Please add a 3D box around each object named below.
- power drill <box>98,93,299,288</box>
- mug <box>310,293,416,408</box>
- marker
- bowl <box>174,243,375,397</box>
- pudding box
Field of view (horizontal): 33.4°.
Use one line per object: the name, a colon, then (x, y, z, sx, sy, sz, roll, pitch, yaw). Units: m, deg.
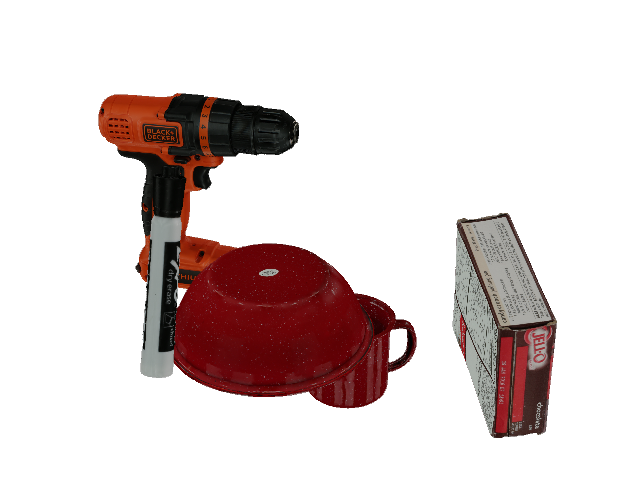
power drill: (-0.107, -0.045, 0.985, 0.184, 0.188, 0.057, 7, 30, 14)
mug: (0.037, 0.107, 1.041, 0.117, 0.081, 0.093, -8, 28, -14)
marker: (-0.089, 0.018, 0.606, 0.020, 0.121, 0.020, 5, 10, -1)
bowl: (-0.039, 0.048, 0.807, 0.162, 0.055, 0.162, 0, 29, 0)
pudding box: (0.112, 0.051, 0.661, 0.039, 0.090, 0.113, -7, 36, -5)
